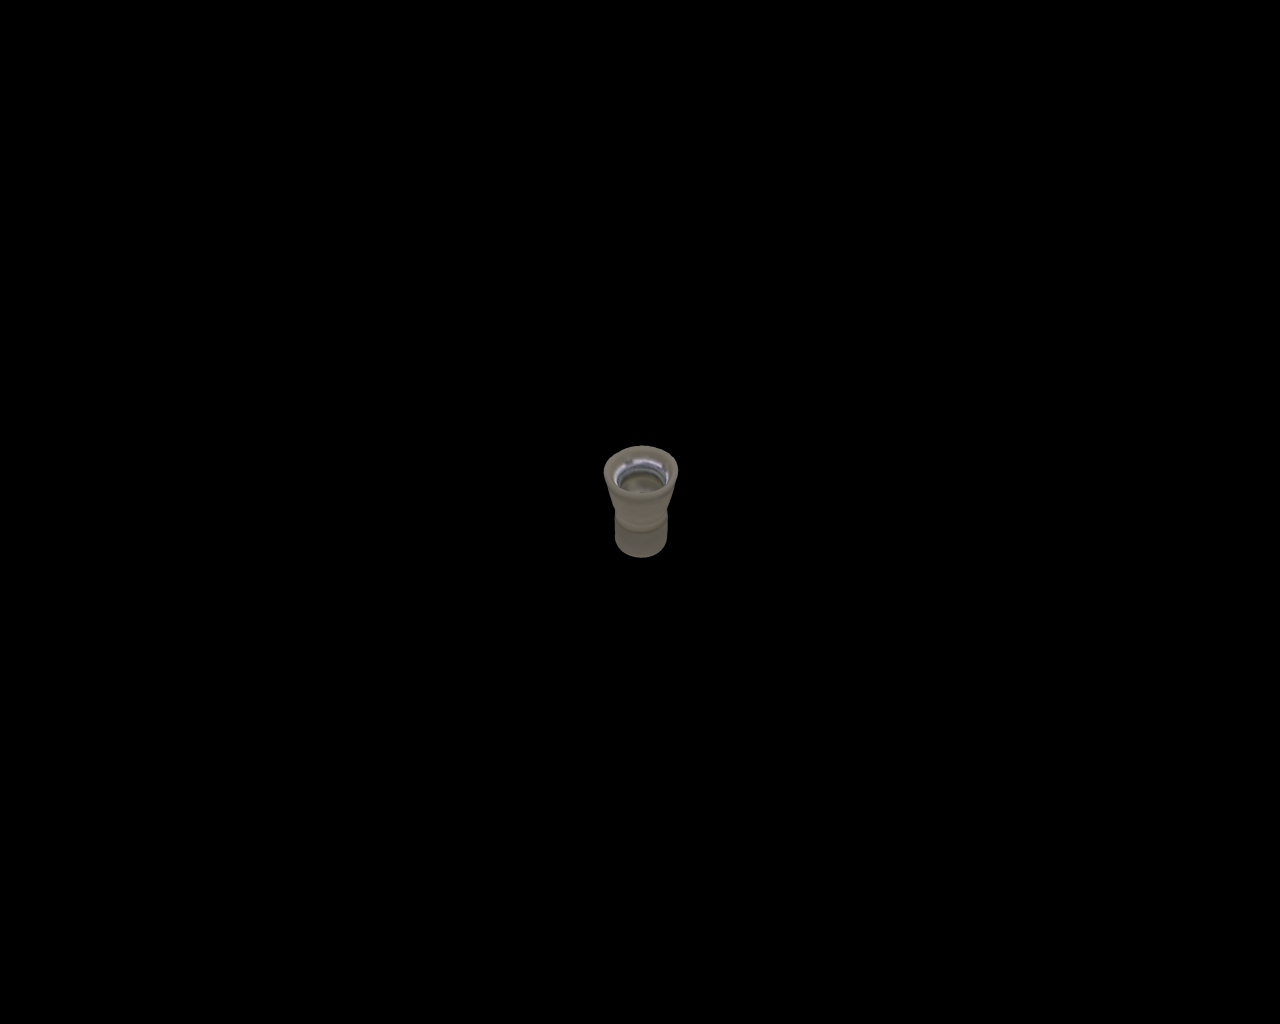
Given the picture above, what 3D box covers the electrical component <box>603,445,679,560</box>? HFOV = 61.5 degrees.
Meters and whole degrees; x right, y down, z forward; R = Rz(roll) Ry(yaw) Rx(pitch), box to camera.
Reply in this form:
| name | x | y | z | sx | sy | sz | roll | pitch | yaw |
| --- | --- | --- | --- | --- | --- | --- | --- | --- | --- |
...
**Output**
| name | x | y | z | sx | sy | sz | roll | pitch | yaw |
| --- | --- | --- | --- | --- | --- | --- | --- | --- | --- |
| electrical component | 0.001 | -0.003 | 0.650 | 0.044 | 0.044 | 0.065 | 0 | -45 | 0 |
